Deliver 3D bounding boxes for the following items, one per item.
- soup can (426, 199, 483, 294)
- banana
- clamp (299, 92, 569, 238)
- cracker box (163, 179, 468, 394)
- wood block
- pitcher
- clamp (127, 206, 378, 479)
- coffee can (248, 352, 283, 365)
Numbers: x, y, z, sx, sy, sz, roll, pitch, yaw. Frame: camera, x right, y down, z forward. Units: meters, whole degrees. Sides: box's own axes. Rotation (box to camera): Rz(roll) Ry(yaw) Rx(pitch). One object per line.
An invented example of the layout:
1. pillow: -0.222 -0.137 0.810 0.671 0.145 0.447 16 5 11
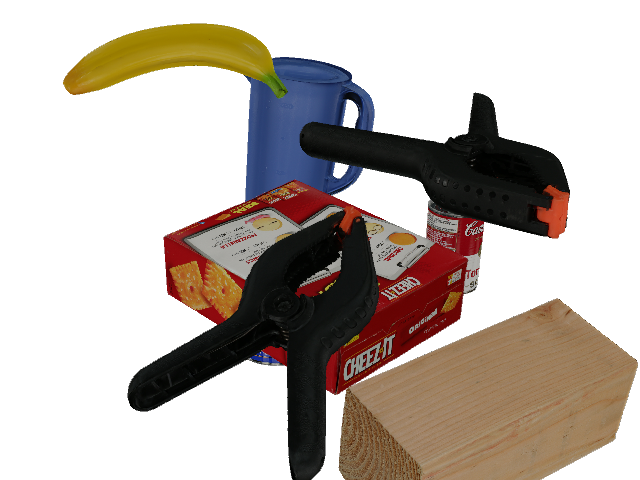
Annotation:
1. soup can: 0.157 0.005 1.263 0.068 0.102 0.068 2 22 -1
2. banana: -0.129 -0.163 0.954 0.197 0.069 0.037 -1 -33 -4
3. clamp: 0.089 -0.053 0.732 0.164 0.036 0.210 -11 28 -18
4. cracker box: -0.007 0.033 0.930 0.214 0.072 0.163 27 38 37
5. wood block: 0.124 0.132 0.800 0.205 0.090 0.091 -19 41 -29
6. pitcher: -0.028 -0.113 1.416 0.144 0.243 0.149 -2 24 -22
7. clamp: -0.012 0.054 0.594 0.120 0.171 0.039 30 -25 25
8. coffee can: -0.060 0.084 1.445 0.103 0.140 0.103 2 20 -1
